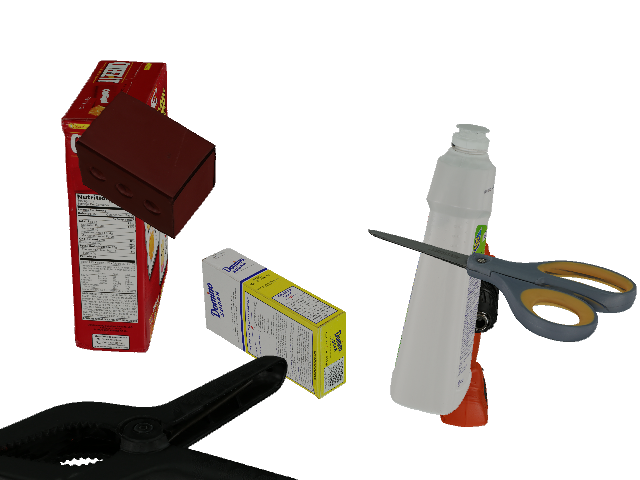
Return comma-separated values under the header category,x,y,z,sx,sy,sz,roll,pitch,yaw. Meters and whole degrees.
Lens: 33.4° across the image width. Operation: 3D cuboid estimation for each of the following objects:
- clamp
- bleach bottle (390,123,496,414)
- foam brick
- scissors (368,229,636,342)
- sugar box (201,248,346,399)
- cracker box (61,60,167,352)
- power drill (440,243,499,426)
category,x,y,z,sx,sy,sz,roll,pitch,yaw
clamp,-0.094,0.113,0.593,0.210,0.036,0.164,-1,22,-10
bleach bottle,0.115,0.021,0.941,0.068,0.251,0.102,12,19,14
foam brick,-0.114,-0.050,0.701,0.078,0.051,0.053,30,-26,10
scissors,0.115,0.029,0.746,0.202,0.016,0.096,9,31,19
sugar box,-0.049,0.082,1.104,0.048,0.093,0.176,-26,40,-35
cracker box,-0.177,-0.033,0.944,0.072,0.214,0.164,2,26,-2
power drill,0.162,0.106,1.161,0.057,0.188,0.184,4,25,4
